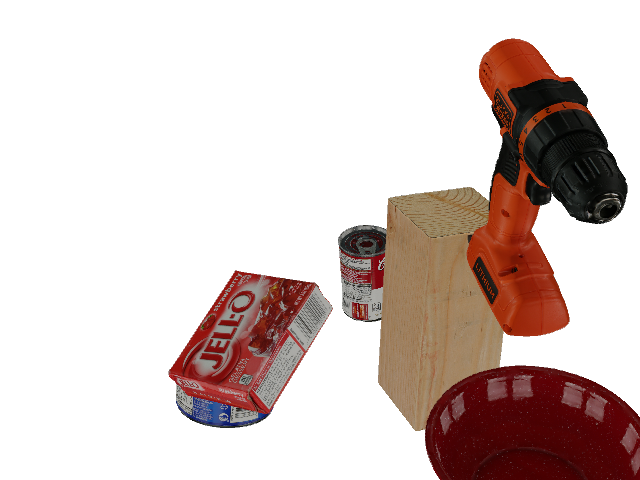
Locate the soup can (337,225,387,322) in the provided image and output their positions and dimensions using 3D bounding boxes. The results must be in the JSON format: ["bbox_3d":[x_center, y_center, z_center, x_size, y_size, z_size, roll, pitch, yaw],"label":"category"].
[{"bbox_3d":[0.057,0.042,1.321,0.068,0.102,0.068,-3,32,1],"label":"soup can"}]

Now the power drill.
[{"bbox_3d":[0.154,-0.023,0.749,0.057,0.188,0.184,-6,40,-9],"label":"power drill"}]

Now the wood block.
[{"bbox_3d":[0.116,0.065,1.013,0.090,0.206,0.091,-8,28,-19],"label":"wood block"}]

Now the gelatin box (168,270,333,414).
[{"bbox_3d":[-0.045,0.064,0.686,0.073,0.089,0.030,7,-37,40],"label":"gelatin box"}]

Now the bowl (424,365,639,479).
[{"bbox_3d":[0.155,0.163,0.768,0.162,0.055,0.162,-1,35,0],"label":"bowl"}]

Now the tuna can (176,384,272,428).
[{"bbox_3d":[-0.080,0.125,0.908,0.086,0.034,0.086,4,20,-2],"label":"tuna can"}]
